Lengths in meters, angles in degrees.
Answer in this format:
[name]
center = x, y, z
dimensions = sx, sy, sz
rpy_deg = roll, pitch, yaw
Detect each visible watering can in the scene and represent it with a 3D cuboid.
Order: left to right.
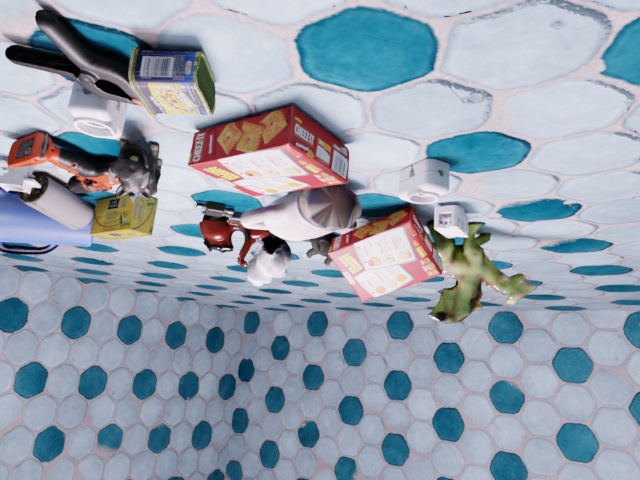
[watering can]
center = 0.003, -0.056, 1.112
dimensions = 0.348, 0.105, 0.222
rpy_deg = -2, 171, -38

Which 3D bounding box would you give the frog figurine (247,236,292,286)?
[frog figurine]
center = -0.149, 0.070, 1.511
dimensions = 0.139, 0.156, 0.124
rpy_deg = 33, -144, 33

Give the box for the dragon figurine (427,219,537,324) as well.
[dragon figurine]
center = 0.313, 0.080, 1.254
dimensions = 0.410, 0.245, 0.121
rpy_deg = 2, 169, 3
